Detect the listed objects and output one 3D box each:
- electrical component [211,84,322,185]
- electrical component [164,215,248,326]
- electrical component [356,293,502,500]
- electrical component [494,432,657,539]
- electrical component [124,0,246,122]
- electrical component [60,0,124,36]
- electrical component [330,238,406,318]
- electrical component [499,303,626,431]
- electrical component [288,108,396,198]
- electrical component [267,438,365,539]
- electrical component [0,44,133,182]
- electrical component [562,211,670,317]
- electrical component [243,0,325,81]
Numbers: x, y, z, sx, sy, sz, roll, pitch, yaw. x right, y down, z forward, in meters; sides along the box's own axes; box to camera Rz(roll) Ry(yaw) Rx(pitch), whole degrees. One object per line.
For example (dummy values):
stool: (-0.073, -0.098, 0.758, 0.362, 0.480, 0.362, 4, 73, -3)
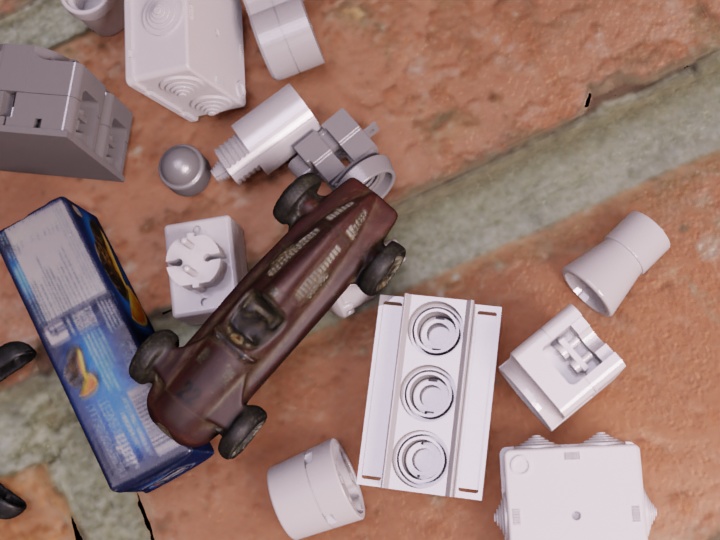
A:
electrical component: (-0.070, -0.090, 0.757, 0.081, 0.043, 0.043, -36, 76, 0)
electrical component: (-0.108, -0.003, 0.727, 0.047, 0.076, 0.065, -9, 77, 6)
electrical component: (0.046, 0.082, 0.695, 0.079, 0.063, 0.121, 6, 80, 9)
electrical component: (0.134, 0.153, 0.675, 0.100, 0.048, 0.099, -4, 79, 7)
electrical component: (-0.120, -0.161, 0.751, 0.048, 0.100, 0.099, -8, 77, 20)
electrical component: (-0.195, -0.198, 0.795, 0.040, 0.046, 0.040, -2, 78, 8)
electrical component: (0.000, 0.000, 0.729, 0.062, 0.048, 0.048, -28, 76, -5)
electrical component: (0.125, 0.064, 0.673, 0.056, 0.089, 0.050, -39, 76, -1)
electrical component: (-0.008, -0.073, 0.744, 0.066, 0.048, 0.055, -39, 68, -1)
electrical component: (-0.029, 0.143, 0.698, 0.047, 0.055, 0.055, -23, 76, 7)
electrical component: (-0.268, -0.113, 0.759, 0.186, 0.105, 0.060, 6, 80, 9)
electrical component: (0.171, -0.007, 0.707, 0.065, 0.044, 0.044, -43, 76, -7)
electrical component: (-0.050, -0.210, 0.774, 0.074, 0.052, 0.138, -21, 76, 4)
